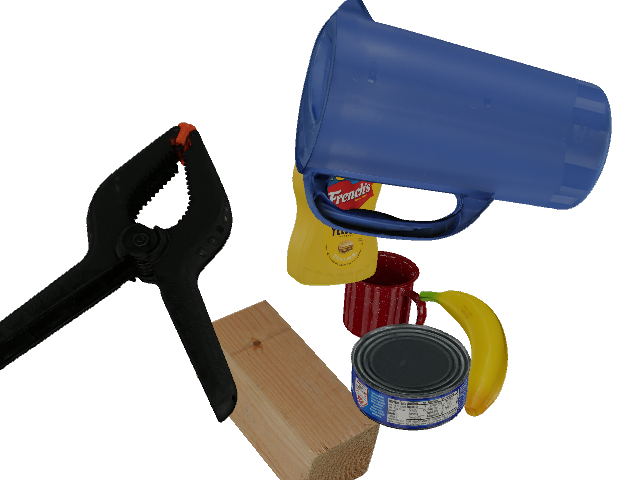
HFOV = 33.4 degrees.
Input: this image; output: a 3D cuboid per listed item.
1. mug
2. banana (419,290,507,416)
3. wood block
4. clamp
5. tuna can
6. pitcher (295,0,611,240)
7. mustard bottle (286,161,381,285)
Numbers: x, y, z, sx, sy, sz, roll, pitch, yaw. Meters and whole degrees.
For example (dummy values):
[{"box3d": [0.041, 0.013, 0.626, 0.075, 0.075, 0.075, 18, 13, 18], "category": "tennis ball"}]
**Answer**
[{"box3d": [0.080, 0.073, 1.298, 0.117, 0.081, 0.093, 23, 32, 33], "category": "mug"}, {"box3d": [0.161, 0.109, 1.118, 0.069, 0.037, 0.198, -24, 33, 5], "category": "banana"}, {"box3d": [-0.039, 0.172, 1.158, 0.090, 0.090, 0.206, -22, 50, -31], "category": "wood block"}, {"box3d": [-0.102, 0.016, 0.671, 0.165, 0.209, 0.036, 15, -33, 12], "category": "clamp"}, {"box3d": [0.065, 0.098, 0.772, 0.086, 0.034, 0.086, 0, 31, 0], "category": "tuna can"}, {"box3d": [0.103, -0.088, 0.869, 0.242, 0.149, 0.145, 11, 40, -10], "category": "pitcher"}, {"box3d": [0.018, -0.052, 1.097, 0.096, 0.192, 0.058, -5, 20, -25], "category": "mustard bottle"}]
